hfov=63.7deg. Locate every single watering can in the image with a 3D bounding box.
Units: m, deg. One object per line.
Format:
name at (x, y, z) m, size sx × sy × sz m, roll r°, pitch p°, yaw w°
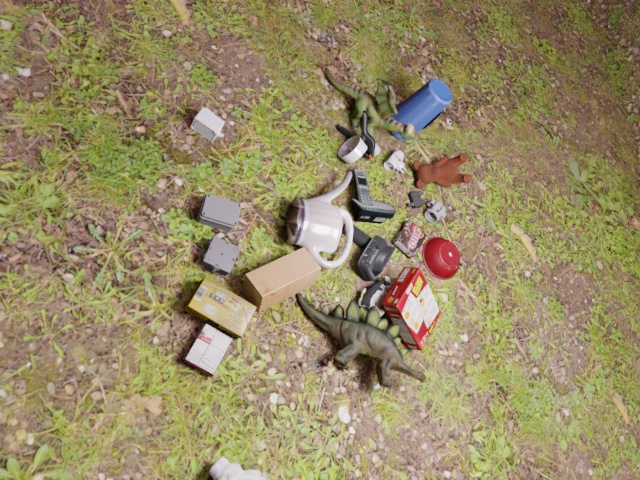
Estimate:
watering can at (0.005, -0.082, 1.630) m, size 0.224 × 0.102 × 0.354 m, roll 14°, pitch 66°, yaw -21°

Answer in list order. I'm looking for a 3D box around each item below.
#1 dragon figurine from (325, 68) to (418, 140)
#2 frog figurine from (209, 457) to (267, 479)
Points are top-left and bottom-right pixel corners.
dragon figurine at (0.189, -0.492, 1.813) m, size 0.409 × 0.240 × 0.124 m, roll 48°, pitch 63°, yaw -6°
frog figurine at (-0.192, 0.600, 1.261) m, size 0.137 × 0.121 × 0.161 m, roll 2°, pitch 57°, yaw -61°
